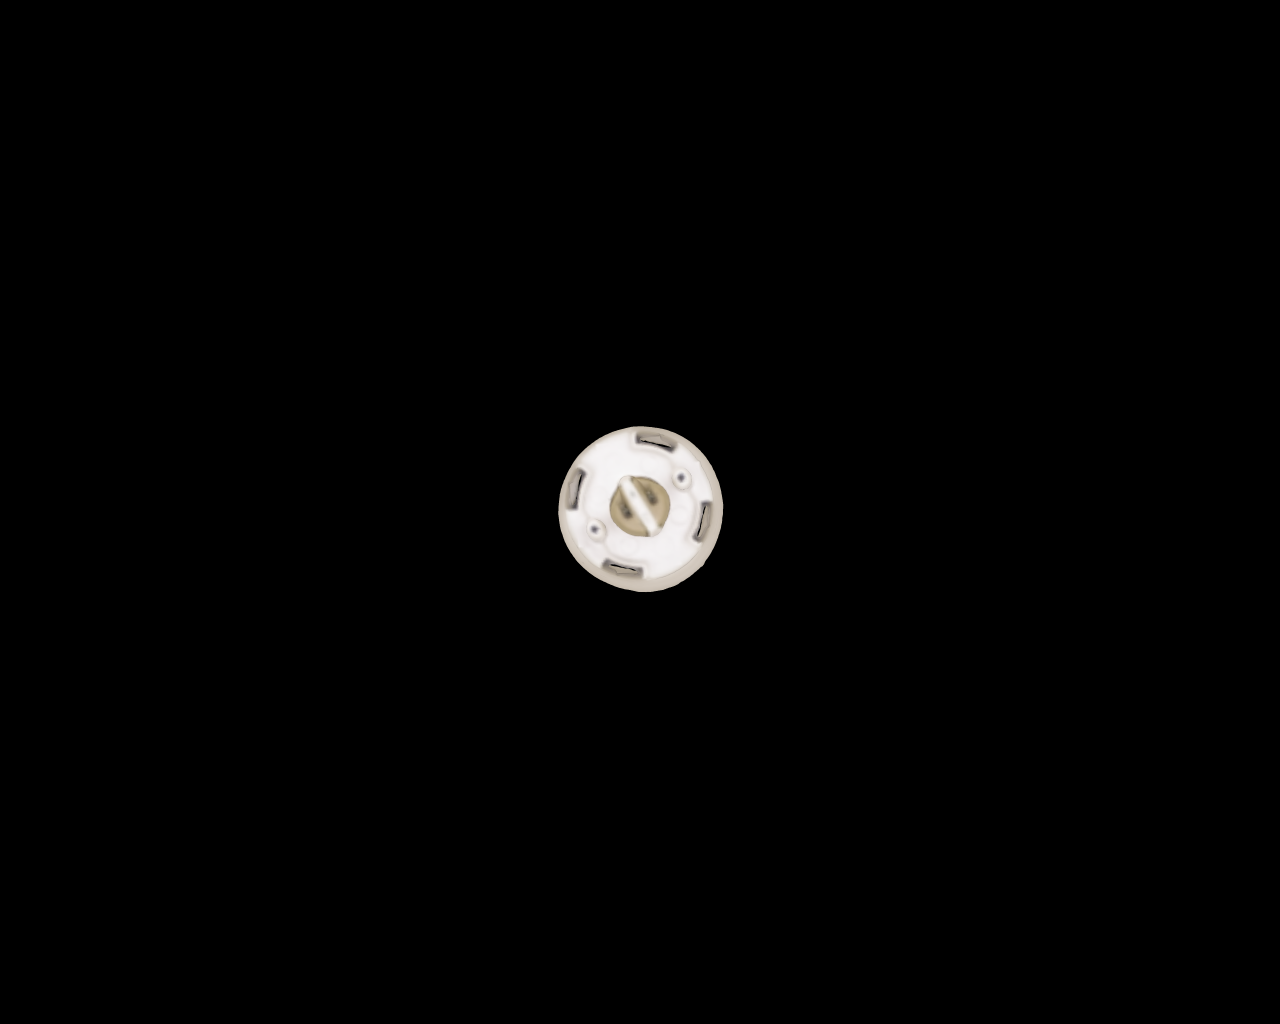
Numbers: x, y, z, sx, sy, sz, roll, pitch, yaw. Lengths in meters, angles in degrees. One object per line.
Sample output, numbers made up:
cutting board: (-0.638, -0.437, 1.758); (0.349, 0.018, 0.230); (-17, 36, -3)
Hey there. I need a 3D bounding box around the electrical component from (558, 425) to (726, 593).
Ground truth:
electrical component: (0.001, -0.003, 0.650); (0.099, 0.099, 0.064); (0, 0, 0)
